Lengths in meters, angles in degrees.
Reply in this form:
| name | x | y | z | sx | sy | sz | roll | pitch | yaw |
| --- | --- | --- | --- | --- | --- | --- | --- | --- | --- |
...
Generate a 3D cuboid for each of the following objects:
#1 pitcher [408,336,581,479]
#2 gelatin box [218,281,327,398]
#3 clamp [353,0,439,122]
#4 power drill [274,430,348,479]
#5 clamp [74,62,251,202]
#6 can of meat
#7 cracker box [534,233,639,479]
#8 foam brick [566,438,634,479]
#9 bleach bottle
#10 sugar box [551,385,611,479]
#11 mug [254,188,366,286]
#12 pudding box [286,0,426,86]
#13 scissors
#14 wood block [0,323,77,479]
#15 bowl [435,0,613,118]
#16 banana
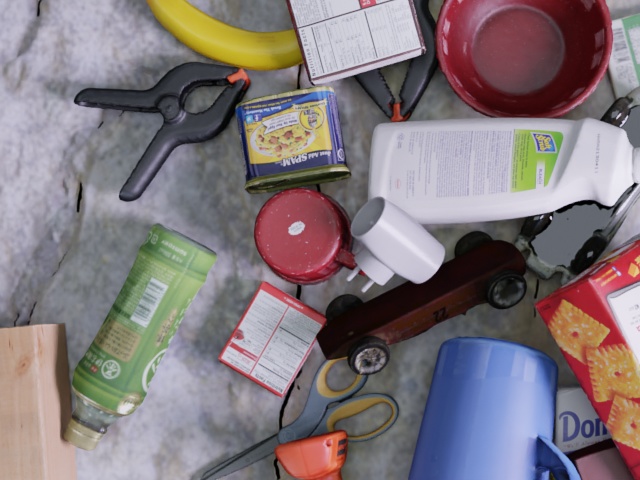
| name | x | y | z | sx | sy | sz | roll | pitch | yaw |
| --- | --- | --- | --- | --- | --- | --- | --- | --- | --- |
| pitcher | 0.146 | 0.213 | 0.924 | 0.149 | 0.145 | 0.243 | 12 | 75 | 1 |
| gelatin box | -0.044 | 0.095 | 1.020 | 0.073 | 0.030 | 0.089 | 30 | 89 | 5 |
| clamp | 0.058 | -0.217 | 1.025 | 0.165 | 0.036 | 0.210 | 2 | 91 | 14 |
| power drill | 0.008 | 0.264 | 0.928 | 0.057 | 0.184 | 0.187 | -12 | 82 | 6 |
| clamp | -0.153 | -0.130 | 1.041 | 0.171 | 0.039 | 0.120 | -35 | 90 | -2 |
| can of meat | -0.027 | -0.095 | 1.017 | 0.102 | 0.057 | 0.084 | -10 | 84 | 5 |
| cracker box | 0.297 | 0.109 | 0.917 | 0.072 | 0.163 | 0.214 | -32 | 85 | 46 |
| foam brick | 0.251 | 0.216 | 0.924 | 0.051 | 0.053 | 0.078 | -18 | 82 | 4 |
| bleach bottle | 0.171 | -0.058 | 0.953 | 0.251 | 0.068 | 0.102 | 2 | 86 | 24 |
| sugar box | 0.258 | 0.222 | 0.973 | 0.093 | 0.048 | 0.176 | 1 | 87 | 6 |
| mug | -0.007 | 0.001 | 0.995 | 0.117 | 0.081 | 0.093 | 31 | 89 | 7 |
| pudding box | 0.033 | -0.201 | 0.986 | 0.113 | 0.039 | 0.090 | -15 | 92 | 7 |
| scissors | -0.026 | 0.166 | 1.020 | 0.202 | 0.016 | 0.096 | -12 | 84 | 5 |
| wood block | -0.288 | 0.186 | 1.008 | 0.090 | 0.091 | 0.206 | -6 | 86 | 5 |
| bowl | 0.188 | -0.184 | 1.001 | 0.162 | 0.055 | 0.162 | 0 | 86 | 6 |
| banana | -0.081 | -0.203 | 1.039 | 0.198 | 0.037 | 0.069 | 10 | 88 | 9 |
